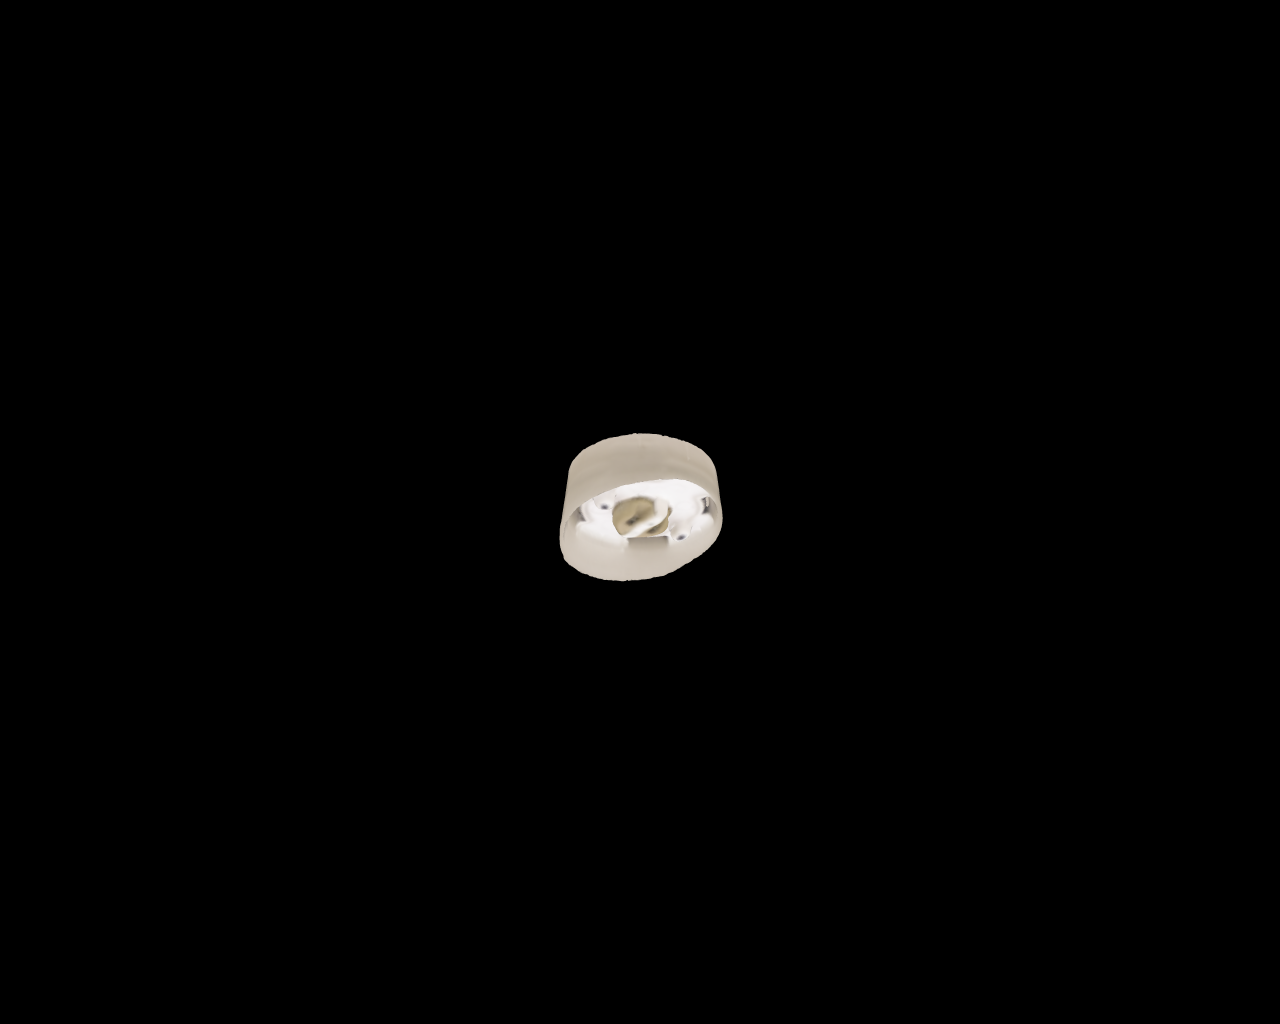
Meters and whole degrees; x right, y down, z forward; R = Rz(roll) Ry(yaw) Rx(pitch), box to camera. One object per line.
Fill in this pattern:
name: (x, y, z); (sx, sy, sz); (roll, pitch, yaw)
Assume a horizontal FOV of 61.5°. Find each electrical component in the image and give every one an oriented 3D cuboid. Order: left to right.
electrical component: (0.001, -0.003, 0.650); (0.099, 0.064, 0.099); (0, -29, 0)
